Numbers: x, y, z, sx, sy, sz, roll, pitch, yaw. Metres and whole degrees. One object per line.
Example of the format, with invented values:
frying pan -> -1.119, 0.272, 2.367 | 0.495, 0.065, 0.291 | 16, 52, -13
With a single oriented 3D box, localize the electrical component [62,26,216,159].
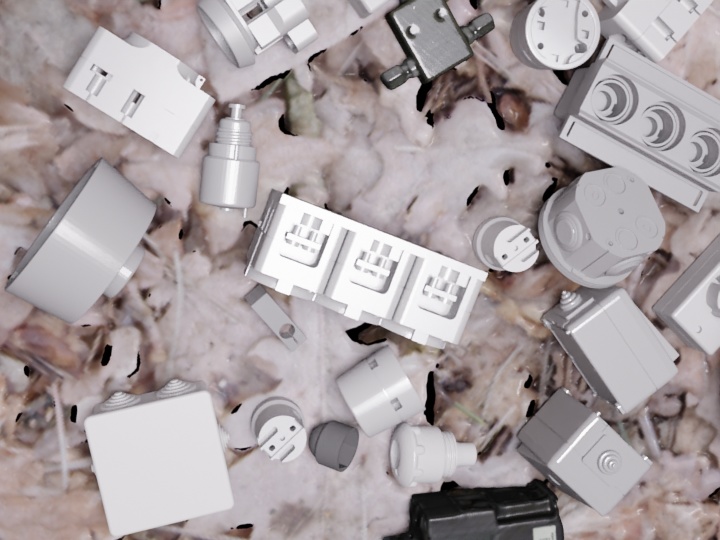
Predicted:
electrical component -> -0.148, -0.124, 0.737 | 0.089, 0.050, 0.055 | 32, 91, -12

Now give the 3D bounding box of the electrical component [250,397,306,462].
electrical component -> -0.058, 0.117, 0.783 | 0.040, 0.046, 0.040 | -1, 97, -9

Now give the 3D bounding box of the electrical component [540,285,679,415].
electrical component -> 0.186, 0.049, 0.807 | 0.061, 0.062, 0.096 | -37, 101, -4

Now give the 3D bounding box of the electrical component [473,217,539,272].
electrical component -> 0.109, -0.018, 0.794 | 0.040, 0.046, 0.040 | -1, 97, -9

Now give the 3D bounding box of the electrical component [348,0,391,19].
electrical component -> 0.007, -0.216, 0.738 | 0.047, 0.077, 0.065 | -37, 101, -3

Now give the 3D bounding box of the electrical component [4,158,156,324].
electrical component -> -0.180, -0.014, 0.719 | 0.060, 0.108, 0.108 | 37, 90, -18

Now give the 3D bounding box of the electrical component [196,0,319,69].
electrical component -> -0.075, -0.176, 0.740 | 0.057, 0.058, 0.078 | -36, 101, -7

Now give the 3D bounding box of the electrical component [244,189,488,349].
electrical component -> 0.000, 0.000, 0.756 | 0.150, 0.089, 0.061 | 21, 93, -11

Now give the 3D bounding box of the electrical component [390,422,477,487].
electrical component -> 0.056, 0.138, 0.806 | 0.062, 0.048, 0.048 | 3, 96, -16

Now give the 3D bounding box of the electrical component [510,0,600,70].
electrical component -> 0.140, -0.172, 0.781 | 0.055, 0.047, 0.055 | -1, 97, -9

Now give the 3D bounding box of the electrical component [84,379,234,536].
electrical component -> -0.142, 0.132, 0.769 | 0.100, 0.048, 0.099 | -12, 99, -8

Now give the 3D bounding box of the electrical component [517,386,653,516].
electrical component -> 0.164, 0.138, 0.797 | 0.062, 0.096, 0.061 | 43, 90, -11

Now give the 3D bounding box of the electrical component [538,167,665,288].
electrical component -> 0.174, -0.031, 0.773 | 0.080, 0.051, 0.080 | 9, 64, -19

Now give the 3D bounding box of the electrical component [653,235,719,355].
electrical component -> 0.279, 0.020, 0.812 | 0.047, 0.076, 0.083 | 43, 88, -12

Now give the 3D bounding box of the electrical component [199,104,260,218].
electrical component -> -0.090, -0.077, 0.757 | 0.040, 0.040, 0.078 | 5, 96, -10

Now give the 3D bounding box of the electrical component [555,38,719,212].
electrical component -> 0.210, -0.105, 0.792 | 0.121, 0.063, 0.078 | 26, 92, -12

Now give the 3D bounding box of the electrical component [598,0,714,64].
electrical component -> 0.219, -0.203, 0.789 | 0.056, 0.050, 0.089 | 41, 89, -12

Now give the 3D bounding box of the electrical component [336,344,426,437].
electrical component -> 0.014, 0.090, 0.788 | 0.047, 0.055, 0.055 | -30, 101, -1
